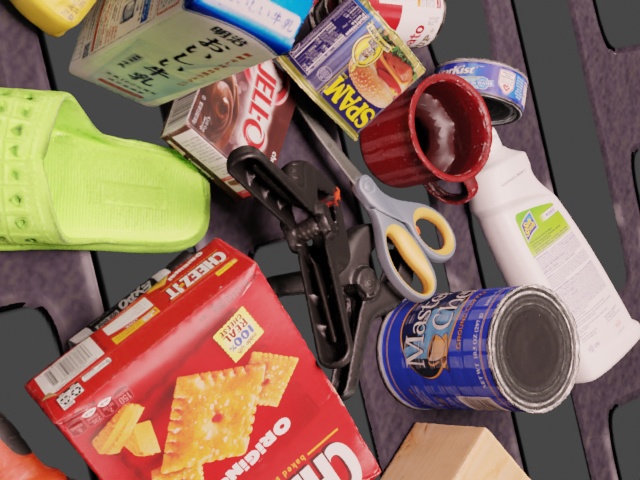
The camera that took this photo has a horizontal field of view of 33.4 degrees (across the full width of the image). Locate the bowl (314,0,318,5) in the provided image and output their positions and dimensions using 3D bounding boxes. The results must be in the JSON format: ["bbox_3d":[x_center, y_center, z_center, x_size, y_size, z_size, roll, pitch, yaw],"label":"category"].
[{"bbox_3d":[-0.066,-0.245,0.851,0.161,0.055,0.162,5,81,-35],"label":"bowl"}]

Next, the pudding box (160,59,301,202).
[{"bbox_3d":[-0.067,-0.100,0.825,0.090,0.039,0.113,40,52,-33],"label":"pudding box"}]

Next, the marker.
[{"bbox_3d":[-0.134,0.046,0.790,0.121,0.020,0.020,-41,107,-32],"label":"marker"}]

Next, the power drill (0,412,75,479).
[{"bbox_3d":[-0.257,0.137,0.668,0.184,0.057,0.187,-42,108,-32],"label":"power drill"}]

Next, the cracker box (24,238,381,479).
[{"bbox_3d":[-0.072,0.133,0.738,0.164,0.072,0.213,-38,121,-15],"label":"cracker box"}]

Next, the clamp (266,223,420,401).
[{"bbox_3d":[0.022,0.035,0.888,0.120,0.039,0.171,51,53,-24],"label":"clamp"}]

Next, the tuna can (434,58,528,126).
[{"bbox_3d":[0.144,-0.133,0.966,0.086,0.086,0.034,17,76,-32],"label":"tuna can"}]

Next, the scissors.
[{"bbox_3d":[0.053,-0.044,0.905,0.096,0.016,0.202,-27,91,-41],"label":"scissors"}]

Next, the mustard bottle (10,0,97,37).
[{"bbox_3d":[-0.230,-0.233,0.733,0.191,0.058,0.096,37,64,-26],"label":"mustard bottle"}]

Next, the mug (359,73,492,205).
[{"bbox_3d":[0.095,-0.081,0.927,0.093,0.082,0.117,-45,109,-30],"label":"mug"}]

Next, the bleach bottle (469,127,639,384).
[{"bbox_3d":[0.211,0.007,1.011,0.102,0.068,0.251,-35,102,-34],"label":"bleach bottle"}]

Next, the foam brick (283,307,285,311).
[{"bbox_3d":[-0.071,0.079,0.810,0.078,0.053,0.051,-2,85,-34],"label":"foam brick"}]

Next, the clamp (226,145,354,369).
[{"bbox_3d":[-0.005,0.001,0.796,0.210,0.036,0.164,-39,107,-77],"label":"clamp"}]

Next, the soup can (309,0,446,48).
[{"bbox_3d":[0.050,-0.202,0.920,0.102,0.069,0.068,-3,86,-36],"label":"soup can"}]

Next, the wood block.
[{"bbox_3d":[0.080,0.259,0.869,0.090,0.091,0.205,49,60,-21],"label":"wood block"}]

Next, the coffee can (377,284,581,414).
[{"bbox_3d":[0.130,0.092,0.894,0.102,0.141,0.103,5,81,-34],"label":"coffee can"}]

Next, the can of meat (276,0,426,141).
[{"bbox_3d":[0.027,-0.141,0.864,0.084,0.057,0.102,-42,145,7],"label":"can of meat"}]
